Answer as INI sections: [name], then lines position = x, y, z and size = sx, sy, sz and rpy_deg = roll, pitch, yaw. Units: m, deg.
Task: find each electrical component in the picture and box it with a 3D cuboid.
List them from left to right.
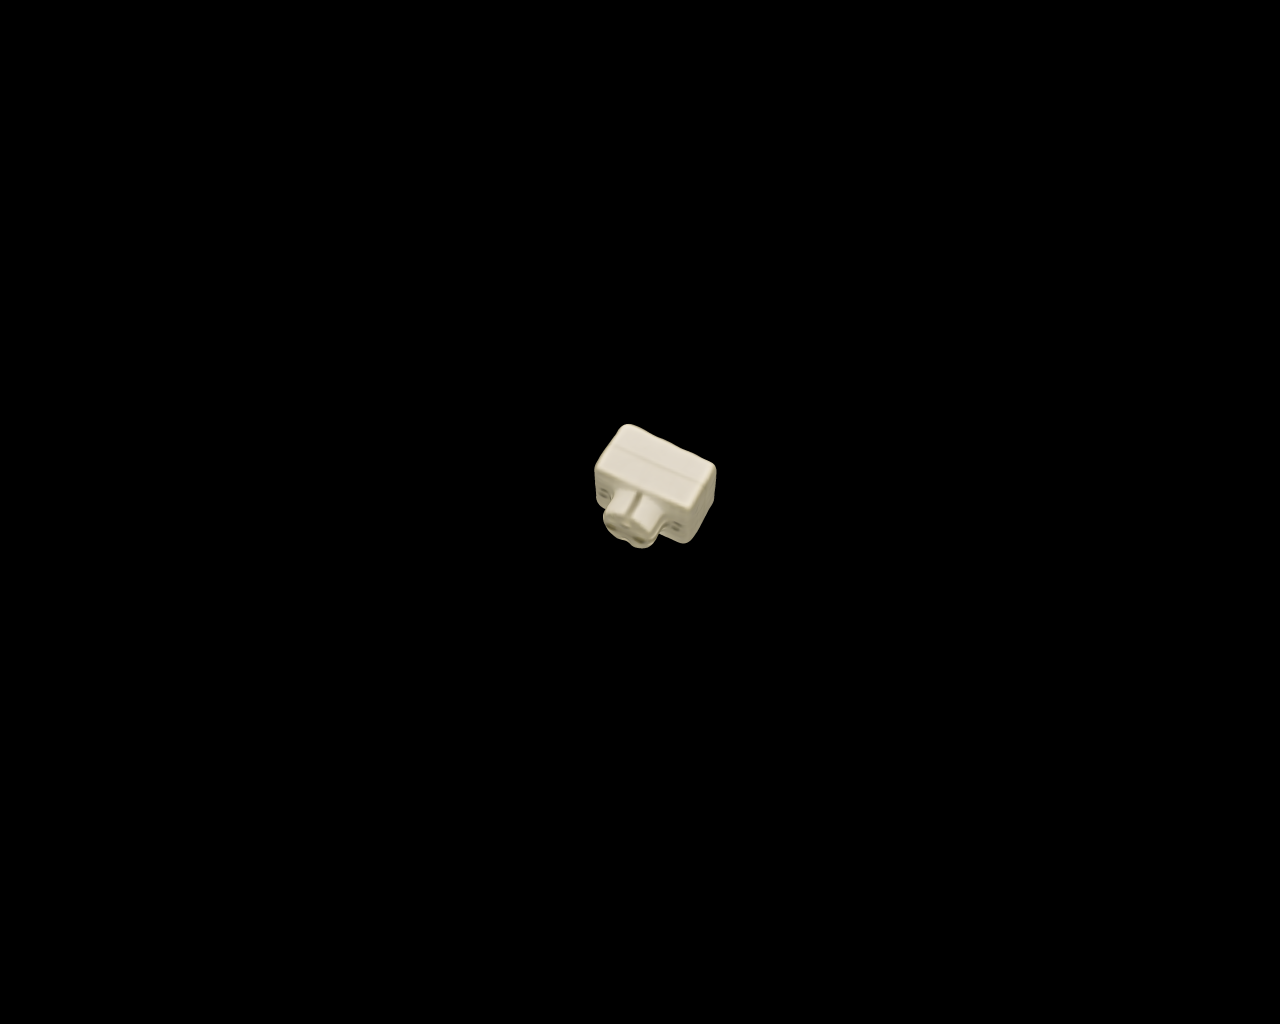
[electrical component]
position = 0.001, -0.003, 0.650
size = 0.066, 0.077, 0.047
rpy_deg = 25, -27, 14
